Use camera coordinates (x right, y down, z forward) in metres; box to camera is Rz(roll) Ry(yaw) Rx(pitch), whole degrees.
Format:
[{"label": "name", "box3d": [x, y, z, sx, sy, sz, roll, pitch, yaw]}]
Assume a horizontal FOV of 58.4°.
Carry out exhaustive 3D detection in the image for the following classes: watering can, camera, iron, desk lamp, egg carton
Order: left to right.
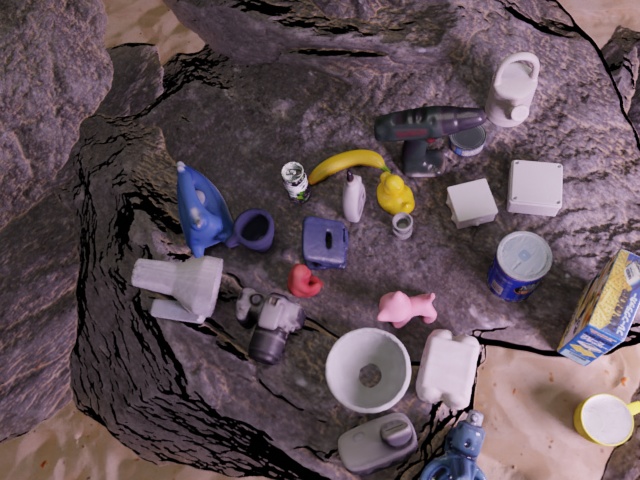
[{"label": "desk lamp", "box3d": [-0.282, 0.101, 1.180, 0.203, 0.214, 0.118, 5, 67, 10]}, {"label": "iron", "box3d": [-0.288, -0.096, 1.306, 0.118, 0.141, 0.258, -24, 66, -3]}, {"label": "camera", "box3d": [-0.116, 0.180, 1.186, 0.143, 0.101, 0.137, 14, 69, 13]}, {"label": "egg carton", "box3d": [0.250, 0.252, 1.124, 0.107, 0.069, 0.150, 12, 69, 12]}, {"label": "watering can", "box3d": [0.439, -0.344, 1.290, 0.101, 0.194, 0.172, -22, 65, -2]}]

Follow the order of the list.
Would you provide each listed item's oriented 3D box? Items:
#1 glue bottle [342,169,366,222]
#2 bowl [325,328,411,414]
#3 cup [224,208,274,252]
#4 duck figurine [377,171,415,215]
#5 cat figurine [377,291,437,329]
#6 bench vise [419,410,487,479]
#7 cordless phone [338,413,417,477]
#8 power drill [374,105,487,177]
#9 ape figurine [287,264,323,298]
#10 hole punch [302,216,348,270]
[{"label": "glue bottle", "box3d": [0.071, -0.106, 1.246, 0.037, 0.173, 0.078, 13, 69, 13]}, {"label": "bowl", "box3d": [0.096, 0.263, 1.136, 0.167, 0.075, 0.167, -3, 66, 6]}, {"label": "cup", "box3d": [-0.150, -0.005, 1.274, 0.118, 0.095, 0.091, -31, 66, -6]}, {"label": "duck figurine", "box3d": [0.169, -0.109, 1.283, 0.077, 0.086, 0.104, -33, 66, -7]}, {"label": "cat figurine", "box3d": [0.173, 0.132, 1.159, 0.127, 0.118, 0.067, -13, 65, 2]}, {"label": "bench vise", "box3d": [0.230, 0.392, 0.982, 0.121, 0.220, 0.207, 1, 67, 8]}, {"label": "cordless phone", "box3d": [0.102, 0.364, 1.031, 0.147, 0.185, 0.094, -24, 65, -3]}, {"label": "power drill", "box3d": [0.235, -0.221, 1.255, 0.229, 0.209, 0.075, 1, 67, 8]}, {"label": "ape figurine", "box3d": [-0.038, 0.081, 1.224, 0.076, 0.092, 0.077, -22, 65, -2]}, {"label": "hole punch", "box3d": [0.011, 0.004, 1.251, 0.101, 0.091, 0.108, -3, 66, 7]}]
